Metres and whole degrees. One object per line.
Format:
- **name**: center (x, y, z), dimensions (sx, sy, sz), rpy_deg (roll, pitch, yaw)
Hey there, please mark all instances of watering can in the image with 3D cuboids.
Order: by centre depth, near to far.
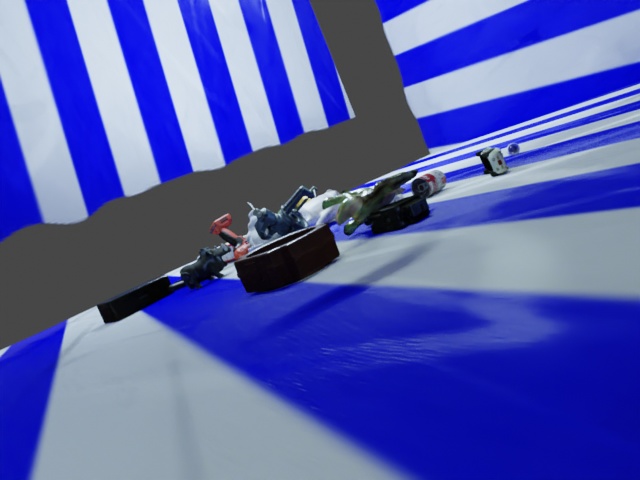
- **watering can**: center (0.006, -0.097, 1.918), dimensions (0.226, 0.103, 0.349), rpy_deg (-31, 20, -17)

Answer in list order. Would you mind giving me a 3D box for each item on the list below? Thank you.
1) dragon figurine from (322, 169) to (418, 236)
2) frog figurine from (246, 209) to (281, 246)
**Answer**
- **dragon figurine**: center (0.164, -0.117, 1.346), dimensions (0.415, 0.122, 0.240), rpy_deg (-28, 1, -39)
- **frog figurine**: center (-0.205, -0.037, 1.851), dimensions (0.136, 0.159, 0.124), rpy_deg (-19, 8, 28)
